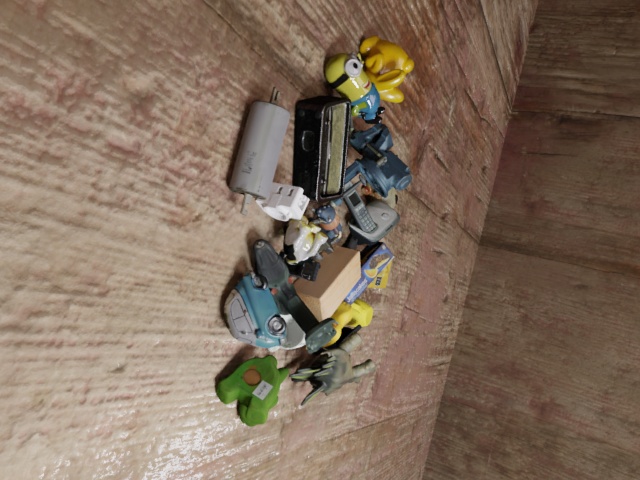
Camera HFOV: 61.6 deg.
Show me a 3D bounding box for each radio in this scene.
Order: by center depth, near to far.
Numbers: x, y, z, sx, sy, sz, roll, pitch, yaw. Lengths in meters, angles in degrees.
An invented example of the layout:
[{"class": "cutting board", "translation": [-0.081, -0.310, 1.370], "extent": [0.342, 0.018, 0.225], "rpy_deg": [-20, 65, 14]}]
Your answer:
[{"class": "radio", "translation": [0.003, -0.201, 1.199], "extent": [0.131, 0.073, 0.229], "rpy_deg": [-27, 124, -56]}]

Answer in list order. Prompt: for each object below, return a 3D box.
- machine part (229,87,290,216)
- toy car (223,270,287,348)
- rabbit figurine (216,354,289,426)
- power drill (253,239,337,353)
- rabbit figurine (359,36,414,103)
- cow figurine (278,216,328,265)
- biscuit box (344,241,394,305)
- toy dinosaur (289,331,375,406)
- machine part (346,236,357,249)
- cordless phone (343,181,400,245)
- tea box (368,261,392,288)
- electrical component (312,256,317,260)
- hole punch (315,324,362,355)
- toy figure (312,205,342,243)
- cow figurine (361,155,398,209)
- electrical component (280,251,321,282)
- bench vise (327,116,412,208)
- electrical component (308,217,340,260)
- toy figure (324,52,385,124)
[{"class": "machine part", "translation": [-0.112, -0.164, 0.993], "extent": [0.079, 0.079, 0.243], "rpy_deg": [22, 83, -63]}, {"class": "toy car", "translation": [-0.135, 0.145, 1.048], "extent": [0.103, 0.109, 0.161], "rpy_deg": [-23, 90, -21]}, {"class": "rabbit figurine", "translation": [-0.142, 0.323, 1.149], "extent": [0.170, 0.121, 0.159], "rpy_deg": [101, 14, -47]}, {"class": "power drill", "translation": [-0.059, 0.122, 1.099], "extent": [0.086, 0.207, 0.231], "rpy_deg": [-39, 152, -18]}, {"class": "rabbit figurine", "translation": [0.140, -0.395, 1.321], "extent": [0.173, 0.163, 0.121], "rpy_deg": [-41, 151, -24]}, {"class": "cow figurine", "translation": [-0.047, -0.003, 1.146], "extent": [0.098, 0.068, 0.167], "rpy_deg": [-58, -162, 7]}, {"class": "biscuit box", "translation": [0.112, 0.091, 1.474], "extent": [0.202, 0.063, 0.059], "rpy_deg": [-47, 116, -17]}, {"class": "toy dinosaur", "translation": [0.030, 0.319, 1.313], "extent": [0.198, 0.105, 0.470], "rpy_deg": [-25, 155, -20]}, {"class": "machine part", "translation": [0.100, 0.001, 1.515], "extent": [0.139, 0.039, 0.084], "rpy_deg": [-58, 155, -35]}, {"class": "cordless phone", "translation": [0.122, -0.090, 1.446], "extent": [0.146, 0.089, 0.184], "rpy_deg": [-40, 109, -36]}, {"class": "tea box", "translation": [0.152, 0.091, 1.616], "extent": [0.169, 0.068, 0.098], "rpy_deg": [10, 92, -64]}, {"class": "electrical component", "translation": [-0.018, 0.020, 1.309], "extent": [0.094, 0.021, 0.063], "rpy_deg": [14, 89, -57]}, {"class": "hole punch", "translation": [0.036, 0.259, 1.471], "extent": [0.115, 0.092, 0.142], "rpy_deg": [-55, 168, 34]}, {"class": "toy figure", "translation": [0.020, -0.044, 1.298], "extent": [0.154, 0.064, 0.058], "rpy_deg": [73, 30, -62]}, {"class": "cow figurine", "translation": [0.179, -0.166, 1.539], "extent": [0.127, 0.086, 0.194], "rpy_deg": [-55, 144, -26]}, {"class": "electrical component", "translation": [-0.042, 0.064, 1.233], "extent": [0.119, 0.075, 0.047], "rpy_deg": [35, 70, -64]}, {"class": "bench vise", "translation": [0.097, -0.171, 1.319], "extent": [0.240, 0.224, 0.128], "rpy_deg": [-40, 165, -1]}, {"class": "electrical component", "translation": [-0.004, -0.004, 1.248], "extent": [0.102, 0.078, 0.045], "rpy_deg": [43, 39, -28]}, {"class": "toy figure", "translation": [0.081, -0.342, 1.229], "extent": [0.180, 0.089, 0.082], "rpy_deg": [52, 21, -37]}]
